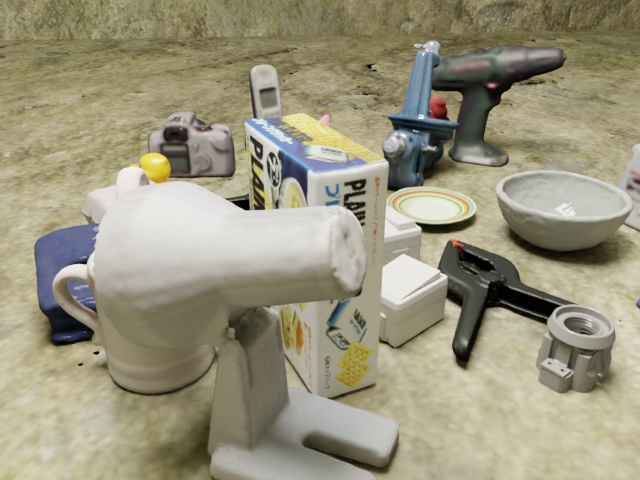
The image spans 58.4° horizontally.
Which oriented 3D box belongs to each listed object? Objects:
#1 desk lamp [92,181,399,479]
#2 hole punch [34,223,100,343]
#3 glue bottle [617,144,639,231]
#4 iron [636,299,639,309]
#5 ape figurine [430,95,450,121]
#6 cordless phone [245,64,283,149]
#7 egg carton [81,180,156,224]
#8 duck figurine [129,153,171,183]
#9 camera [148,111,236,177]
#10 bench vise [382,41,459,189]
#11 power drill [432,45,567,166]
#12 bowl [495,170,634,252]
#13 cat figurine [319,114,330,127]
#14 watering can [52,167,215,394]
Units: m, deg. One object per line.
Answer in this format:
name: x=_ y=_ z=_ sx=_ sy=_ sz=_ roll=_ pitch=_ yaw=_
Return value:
desk lamp: x=-0.044 y=0.066 z=0.415 sx=0.202 sy=0.214 sz=0.118 roll=11 pitch=29 yaw=20
hole punch: x=-0.235 y=0.041 z=0.599 sx=0.109 sy=0.091 sz=0.100 roll=-11 pitch=29 yaw=-20
glue bottle: x=0.452 y=-0.099 z=0.783 sx=0.037 sy=0.173 sz=0.078 roll=-11 pitch=29 yaw=-20
iron: x=0.409 y=0.077 z=0.473 sx=0.119 sy=0.141 sz=0.257 roll=-11 pitch=29 yaw=-21
ape figurine: x=0.233 y=-0.246 z=1.158 sx=0.078 sy=0.092 sz=0.076 roll=-16 pitch=31 yaw=-28
cordless phone: x=-0.059 y=-0.208 z=0.982 sx=0.148 sy=0.185 sz=0.093 roll=-23 pitch=35 yaw=-37
egg carton: x=-0.241 y=-0.029 z=0.759 sx=0.107 sy=0.069 sz=0.149 roll=-23 pitch=35 yaw=-37
duck figurine: x=-0.238 y=-0.086 z=0.852 sx=0.104 sy=0.086 sz=0.077 roll=7 pitch=28 yaw=13
camera: x=-0.220 y=-0.180 z=1.020 sx=0.143 sy=0.101 sz=0.137 roll=0 pitch=27 yaw=1
bench vise: x=0.167 y=-0.200 z=0.929 sx=0.121 sy=0.220 sz=0.207 roll=5 pitch=28 yaw=10
power drill: x=0.304 y=-0.244 z=1.027 sx=0.229 sy=0.208 sz=0.076 roll=12 pitch=30 yaw=23
bowl: x=0.315 y=-0.031 z=0.758 sx=0.167 sy=0.075 sz=0.167 roll=0 pitch=27 yaw=0
cat figurine: x=0.008 y=-0.140 z=0.922 sx=0.067 sy=0.118 sz=0.127 roll=-17 pitch=32 yaw=-30
watering can: x=-0.144 y=0.028 z=0.511 sx=0.173 sy=0.194 sz=0.100 roll=-14 pitch=30 yaw=-26
